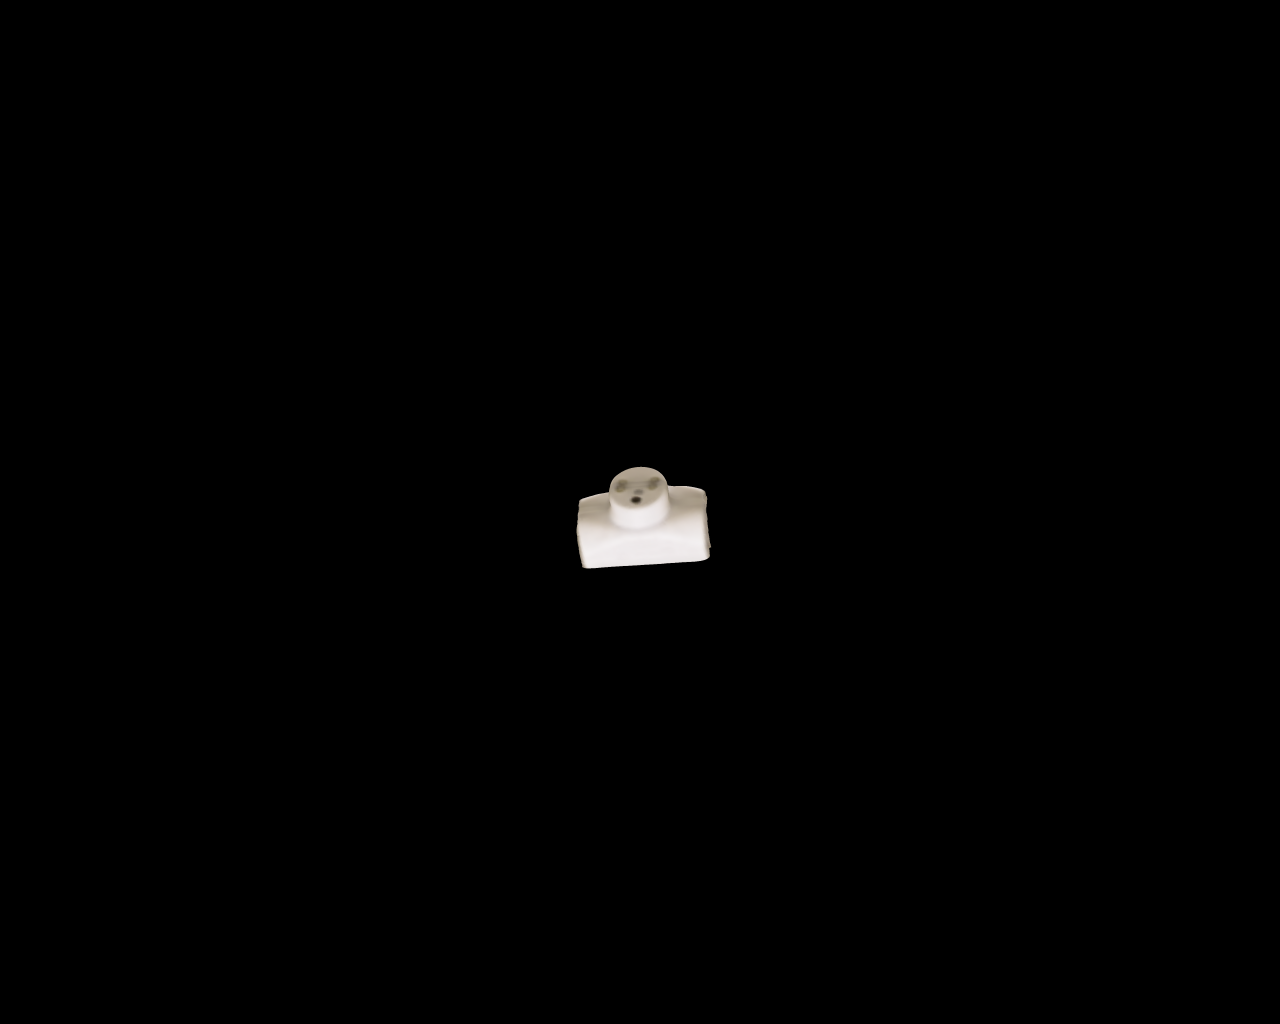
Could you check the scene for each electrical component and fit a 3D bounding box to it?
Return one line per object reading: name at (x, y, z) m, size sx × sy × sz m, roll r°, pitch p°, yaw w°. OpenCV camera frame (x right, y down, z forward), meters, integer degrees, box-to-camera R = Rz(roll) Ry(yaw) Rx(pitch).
electrical component at (0.001, -0.003, 0.650) m, size 0.077 × 0.079 × 0.044 m, roll -4°, pitch 44°, yaw 4°
